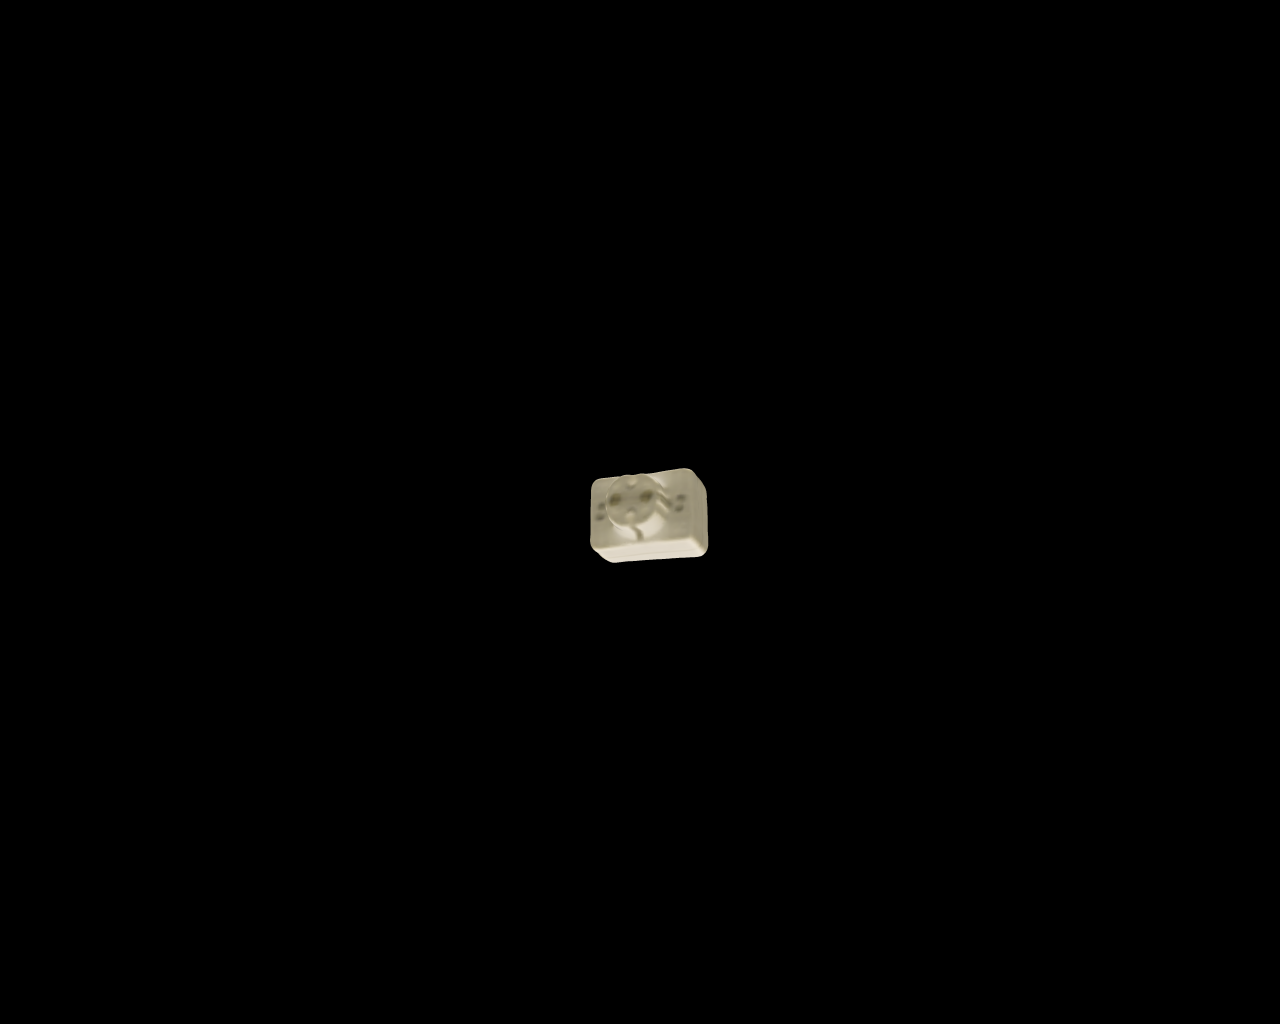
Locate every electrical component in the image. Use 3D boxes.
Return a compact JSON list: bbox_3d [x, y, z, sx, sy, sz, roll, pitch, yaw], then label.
[{"bbox_3d":[0.001,-0.003,0.650,0.066,0.047,0.076,-6,-19,16],"label":"electrical component"}]
